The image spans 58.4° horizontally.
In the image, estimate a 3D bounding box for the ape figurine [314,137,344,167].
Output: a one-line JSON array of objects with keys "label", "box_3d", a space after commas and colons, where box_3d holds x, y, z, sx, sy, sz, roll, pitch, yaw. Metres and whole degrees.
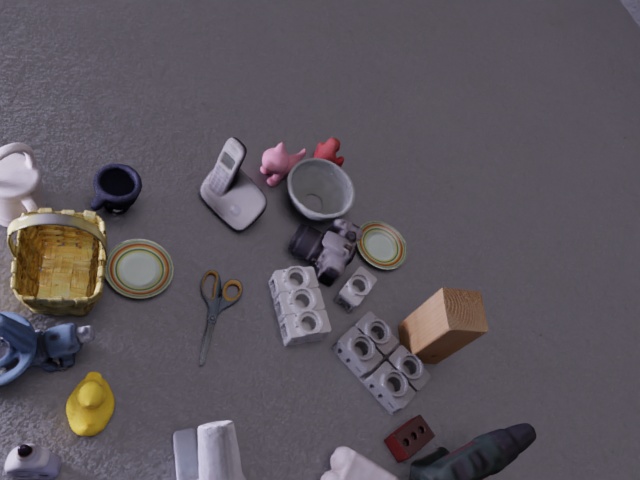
[{"label": "ape figurine", "box_3d": [0.024, -0.216, 1.411, 0.076, 0.092, 0.077, -30, 75, -32]}]

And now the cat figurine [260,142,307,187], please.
[{"label": "cat figurine", "box_3d": [-0.087, -0.183, 1.332, 0.128, 0.117, 0.067, -19, 69, -29]}]

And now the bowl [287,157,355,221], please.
[{"label": "bowl", "box_3d": [-0.005, -0.106, 1.346, 0.168, 0.074, 0.167, 10, 58, -16]}]

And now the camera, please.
[{"label": "camera", "box_3d": [0.012, 0.005, 1.272, 0.137, 0.100, 0.143, 29, 55, -3]}]

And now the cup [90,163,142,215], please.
[{"label": "cup", "box_3d": [-0.418, -0.085, 1.158, 0.091, 0.095, 0.118, 34, 55, 0]}]

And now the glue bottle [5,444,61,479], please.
[{"label": "glue bottle", "box_3d": [-0.435, 0.329, 0.860, 0.078, 0.173, 0.037, 10, 58, -16]}]

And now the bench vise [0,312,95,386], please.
[{"label": "bench vise", "box_3d": [-0.481, 0.151, 0.918, 0.208, 0.219, 0.121, -27, 73, -32]}]

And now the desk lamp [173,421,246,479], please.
[{"label": "desk lamp", "box_3d": [-0.169, 0.381, 0.911, 0.118, 0.213, 0.203, -4, 63, -23]}]

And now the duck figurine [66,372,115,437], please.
[{"label": "duck figurine", "box_3d": [-0.387, 0.273, 0.966, 0.078, 0.086, 0.104, 7, 59, -17]}]

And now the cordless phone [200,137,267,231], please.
[{"label": "cordless phone", "box_3d": [-0.173, -0.120, 1.220, 0.147, 0.185, 0.094, 42, 55, 6]}]

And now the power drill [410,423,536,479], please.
[{"label": "power drill", "box_3d": [0.266, 0.415, 1.066, 0.230, 0.208, 0.075, -17, 68, -29]}]

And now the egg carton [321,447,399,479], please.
[{"label": "egg carton", "box_3d": [0.074, 0.457, 1.051, 0.150, 0.069, 0.107, 31, 55, -2]}]

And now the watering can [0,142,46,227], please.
[{"label": "watering can", "box_3d": [-0.573, -0.115, 1.053, 0.173, 0.194, 0.101, 32, 55, -1]}]
